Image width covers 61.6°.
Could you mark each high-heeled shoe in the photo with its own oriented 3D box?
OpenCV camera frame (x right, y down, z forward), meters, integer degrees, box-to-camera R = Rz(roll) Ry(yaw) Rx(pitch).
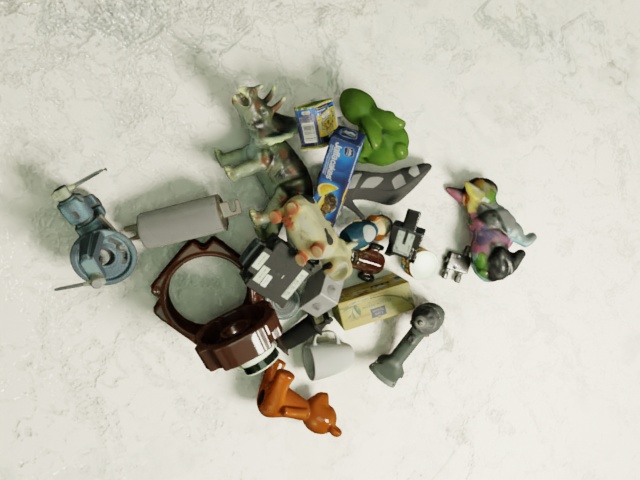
[{"bbox_3d":[0.121,-0.143,1.192,0.249,0.086,0.145,-33,75,-22],"label":"high-heeled shoe"}]

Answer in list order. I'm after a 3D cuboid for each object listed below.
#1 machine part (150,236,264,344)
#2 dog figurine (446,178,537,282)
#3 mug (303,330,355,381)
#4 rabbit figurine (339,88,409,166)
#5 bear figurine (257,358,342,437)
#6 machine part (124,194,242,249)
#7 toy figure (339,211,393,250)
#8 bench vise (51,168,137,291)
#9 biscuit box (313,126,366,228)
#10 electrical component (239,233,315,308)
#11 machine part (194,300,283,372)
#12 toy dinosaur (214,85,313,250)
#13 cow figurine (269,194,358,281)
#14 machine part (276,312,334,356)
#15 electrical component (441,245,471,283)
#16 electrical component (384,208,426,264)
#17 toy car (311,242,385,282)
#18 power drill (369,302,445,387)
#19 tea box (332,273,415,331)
[{"bbox_3d":[-0.235,0.109,1.132,0.201,0.087,0.201,41,87,-15],"label":"machine part"},{"bbox_3d":[0.369,-0.035,1.225,0.219,0.108,0.191,44,71,-11],"label":"dog figurine"},{"bbox_3d":[0.022,0.256,1.219,0.107,0.081,0.109,-5,94,-23],"label":"mug"},{"bbox_3d":[0.101,-0.230,1.101,0.121,0.159,0.170,-43,124,4],"label":"rabbit figurine"},{"bbox_3d":[-0.036,0.357,1.198,0.196,0.120,0.132,19,91,-16],"label":"bear figurine"},{"bbox_3d":[-0.276,-0.036,1.086,0.243,0.079,0.079,-13,102,3],"label":"machine part"},{"bbox_3d":[0.110,-0.020,1.175,0.154,0.058,0.064,-22,129,-37],"label":"toy figure"},{"bbox_3d":[-0.423,0.007,1.006,0.129,0.241,0.223,-19,119,-9],"label":"bench vise"},{"bbox_3d":[0.032,-0.124,1.074,0.059,0.063,0.202,22,128,7],"label":"biscuit box"},{"bbox_3d":[-0.094,0.055,1.079,0.134,0.058,0.115,40,90,-31],"label":"electrical component"},{"bbox_3d":[-0.156,0.182,1.032,0.179,0.179,0.056,-26,106,-7],"label":"machine part"},{"bbox_3d":[-0.084,-0.124,1.117,0.192,0.131,0.404,-29,110,-5],"label":"toy dinosaur"},{"bbox_3d":[-0.002,-0.003,1.068,0.085,0.127,0.195,-29,97,37],"label":"cow figurine"},{"bbox_3d":[-0.037,0.196,1.199,0.139,0.084,0.039,-38,134,5],"label":"machine part"},{"bbox_3d":[0.326,0.053,1.276,0.063,0.021,0.094,18,95,-14],"label":"electrical component"},{"bbox_3d":[0.189,-0.015,1.169,0.075,0.048,0.119,16,111,13],"label":"electrical component"},{"bbox_3d":[0.053,0.030,1.200,0.202,0.053,0.089,18,98,-15],"label":"toy car"},{"bbox_3d":[0.196,0.223,1.193,0.086,0.232,0.207,33,106,18],"label":"power drill"},{"bbox_3d":[0.114,0.136,1.205,0.170,0.098,0.068,-17,101,-8],"label":"tea box"}]
